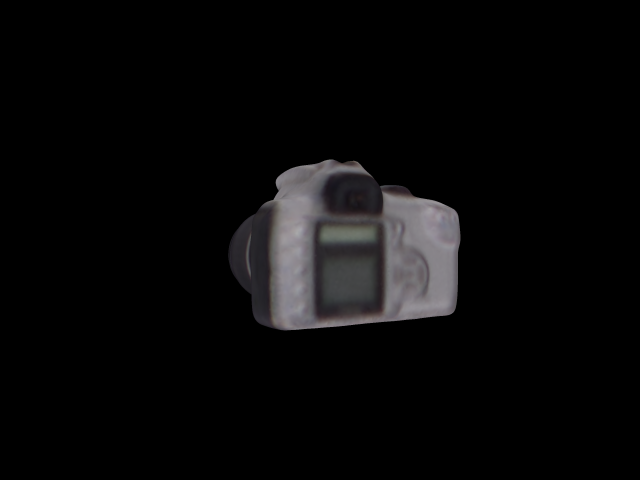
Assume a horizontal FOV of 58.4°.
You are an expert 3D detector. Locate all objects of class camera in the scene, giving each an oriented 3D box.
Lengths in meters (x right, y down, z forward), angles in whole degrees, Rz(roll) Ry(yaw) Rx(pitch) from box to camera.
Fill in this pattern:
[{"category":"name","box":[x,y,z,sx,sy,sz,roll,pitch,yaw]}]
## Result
[{"category":"camera","box":[0.004,0.001,0.400,0.144,0.101,0.136,0,0,-31]}]
